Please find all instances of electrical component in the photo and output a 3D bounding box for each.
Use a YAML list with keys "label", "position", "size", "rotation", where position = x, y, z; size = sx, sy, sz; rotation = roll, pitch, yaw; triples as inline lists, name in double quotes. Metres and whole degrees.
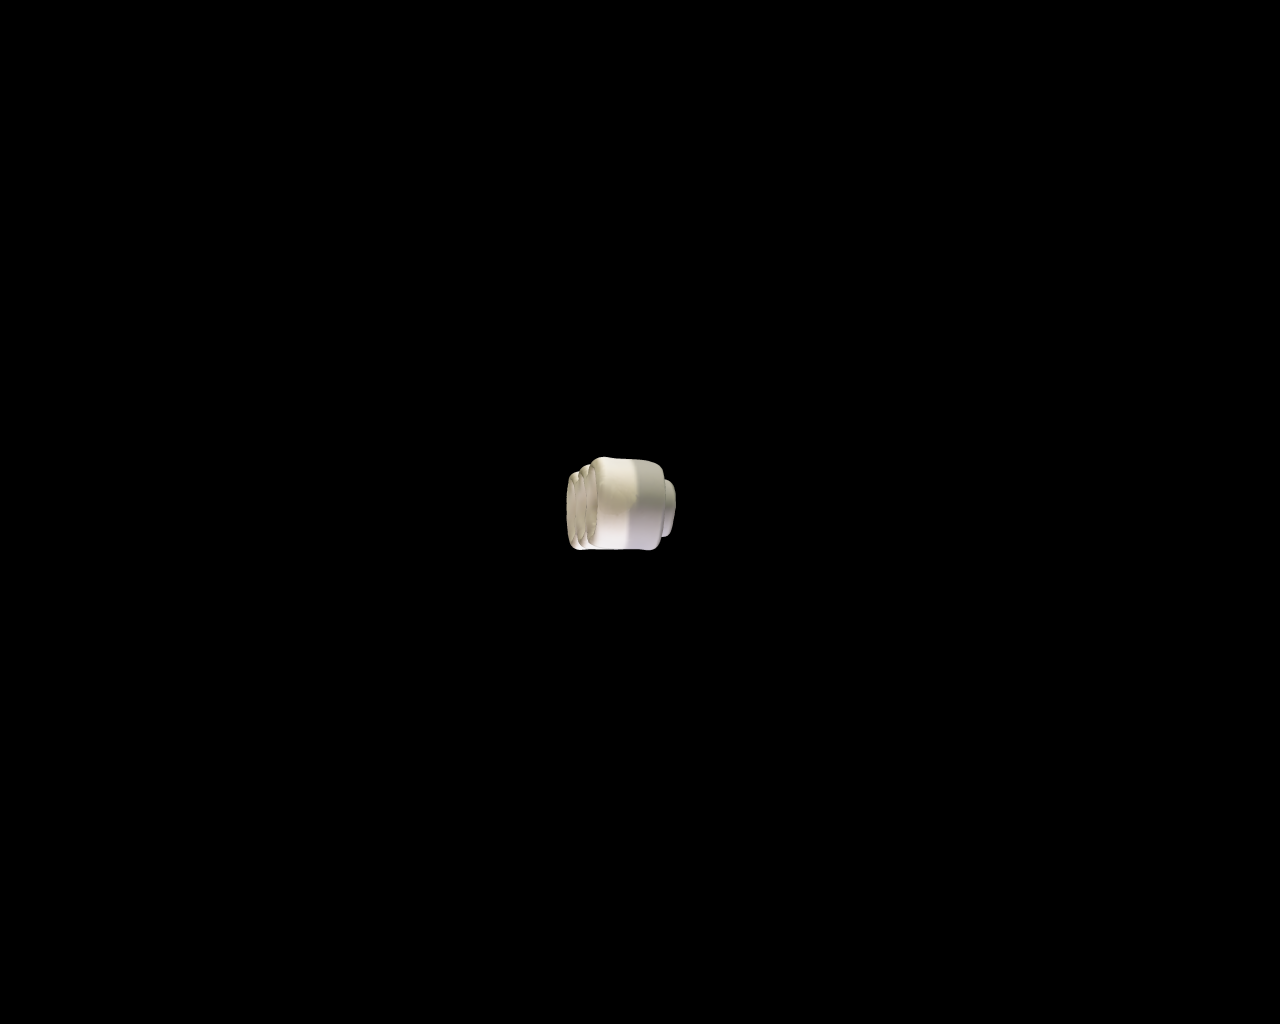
- label: "electrical component"
  position: [0.001, -0.003, 0.650]
  size: [0.074, 0.052, 0.138]
  rotation: [0, -2, -11]
